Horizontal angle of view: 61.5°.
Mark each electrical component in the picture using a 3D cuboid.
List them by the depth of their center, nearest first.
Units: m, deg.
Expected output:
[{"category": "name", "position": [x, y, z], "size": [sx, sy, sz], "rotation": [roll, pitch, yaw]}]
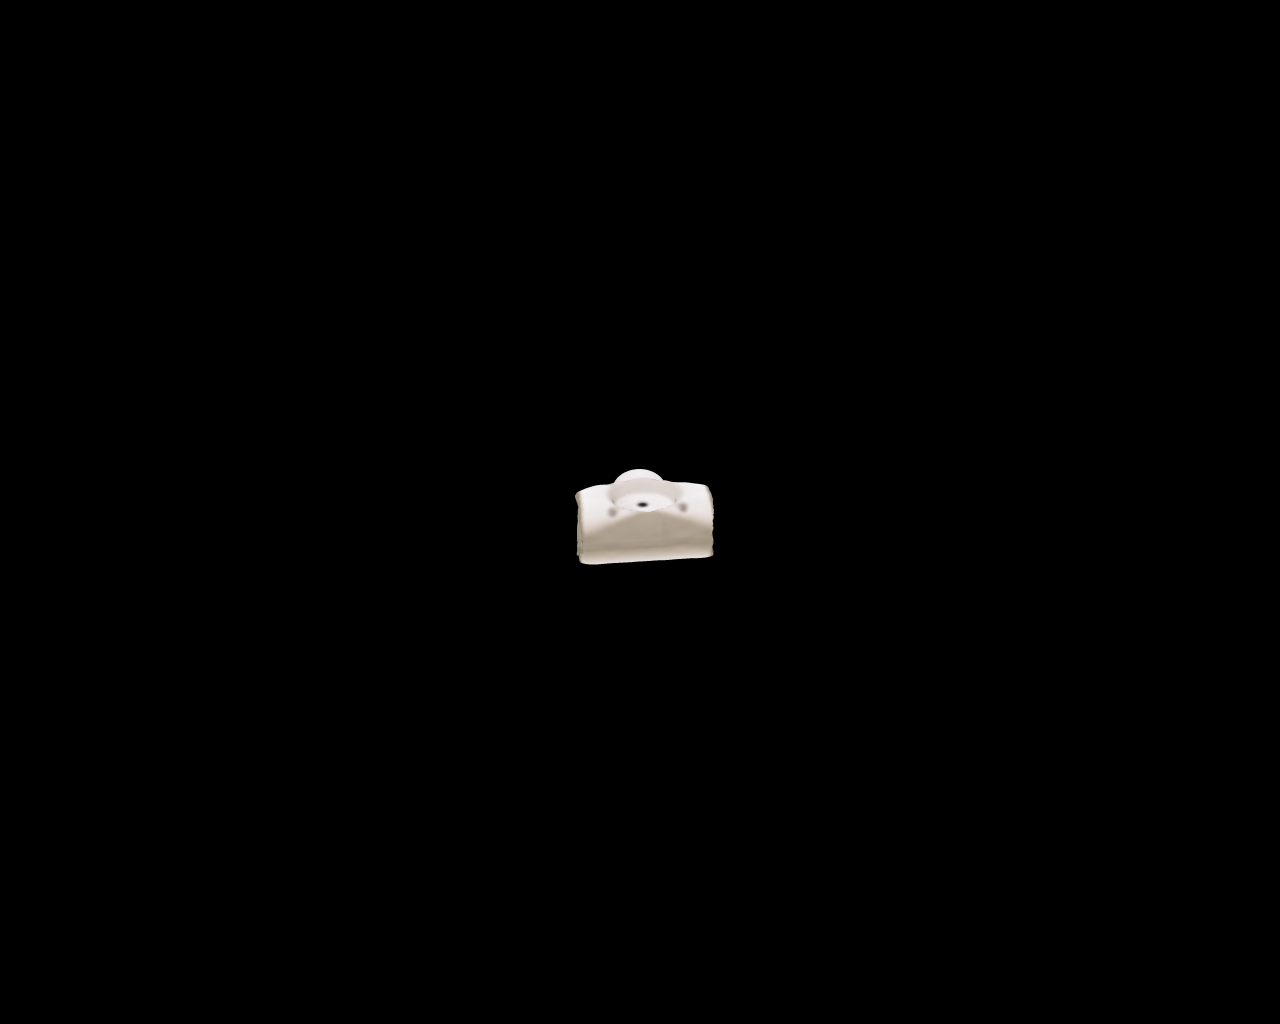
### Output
[{"category": "electrical component", "position": [0.001, -0.003, 0.650], "size": [0.077, 0.044, 0.079], "rotation": [-3, 32, -5]}]
